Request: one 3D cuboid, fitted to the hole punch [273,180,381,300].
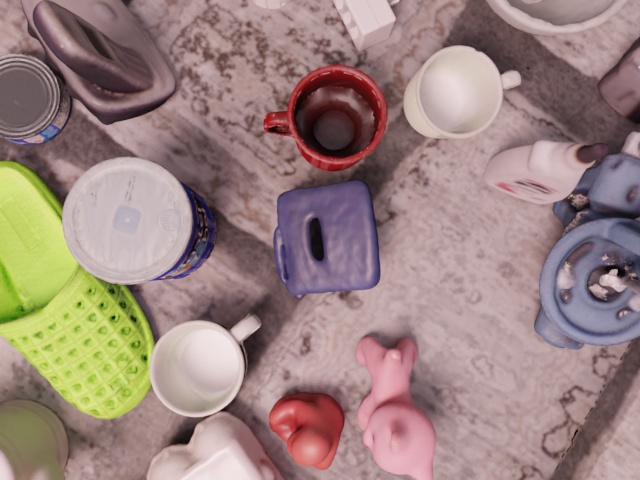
[{"bbox_3d":[0.005,0.002,0.555,0.101,0.091,0.109,-7,88,-3],"label":"hole punch"}]

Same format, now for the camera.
[{"bbox_3d":[0.389,-0.171,0.575,0.143,0.100,0.137,-44,90,-4],"label":"camera"}]

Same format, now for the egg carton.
[{"bbox_3d":[-0.088,0.247,0.550,0.107,0.069,0.150,-36,89,-4],"label":"egg carton"}]

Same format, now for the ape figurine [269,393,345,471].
[{"bbox_3d":[-0.010,0.186,0.545,0.076,0.092,0.078,-23,88,-3],"label":"ape figurine"}]

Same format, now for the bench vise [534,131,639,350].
[{"bbox_3d":[0.259,0.001,0.502,0.121,0.219,0.207,-1,87,-2],"label":"bench vise"}]

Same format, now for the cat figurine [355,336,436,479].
[{"bbox_3d":[0.072,0.159,0.537,0.067,0.117,0.128,-3,87,-2],"label":"cat figurine"}]

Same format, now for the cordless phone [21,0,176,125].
[{"bbox_3d":[-0.211,-0.187,0.507,0.094,0.185,0.147,-38,89,-3],"label":"cordless phone"}]

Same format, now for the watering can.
[{"bbox_3d":[-0.290,0.204,0.481,0.173,0.194,0.101,-12,88,-3],"label":"watering can"}]

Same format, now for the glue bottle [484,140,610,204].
[{"bbox_3d":[0.213,-0.067,0.526,0.078,0.173,0.037,17,87,-1],"label":"glue bottle"}]

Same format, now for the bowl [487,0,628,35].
[{"bbox_3d":[0.231,-0.280,0.586,0.167,0.074,0.167,0,87,-3],"label":"bowl"}]
